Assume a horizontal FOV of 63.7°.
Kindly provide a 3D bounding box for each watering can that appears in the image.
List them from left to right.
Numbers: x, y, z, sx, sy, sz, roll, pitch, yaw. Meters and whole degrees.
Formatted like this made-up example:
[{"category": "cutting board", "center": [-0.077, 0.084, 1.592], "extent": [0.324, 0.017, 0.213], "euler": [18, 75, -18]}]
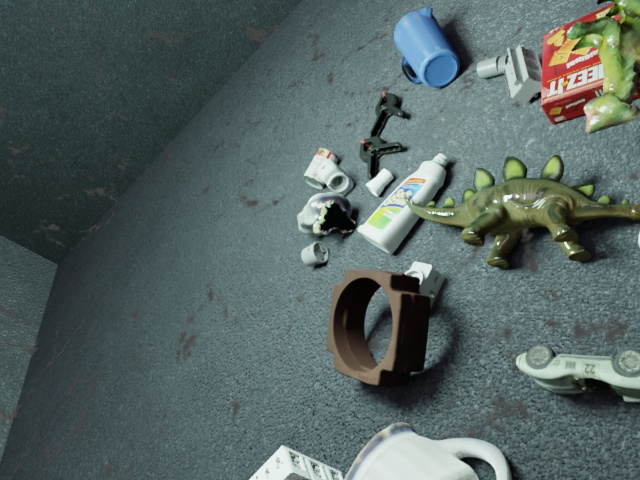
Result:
[{"category": "watering can", "center": [0.105, 0.388, 0.713], "extent": [0.351, 0.102, 0.225], "euler": [-33, 22, -23]}]

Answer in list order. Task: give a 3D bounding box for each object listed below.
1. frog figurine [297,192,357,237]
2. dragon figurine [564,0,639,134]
[{"category": "frog figurine", "center": [0.004, -0.067, 1.330], "extent": [0.138, 0.121, 0.160], "euler": [-25, 17, -20]}, {"category": "dragon figurine", "center": [0.577, -0.341, 0.859], "extent": [0.410, 0.120, 0.246], "euler": [-43, 62, 2]}]
